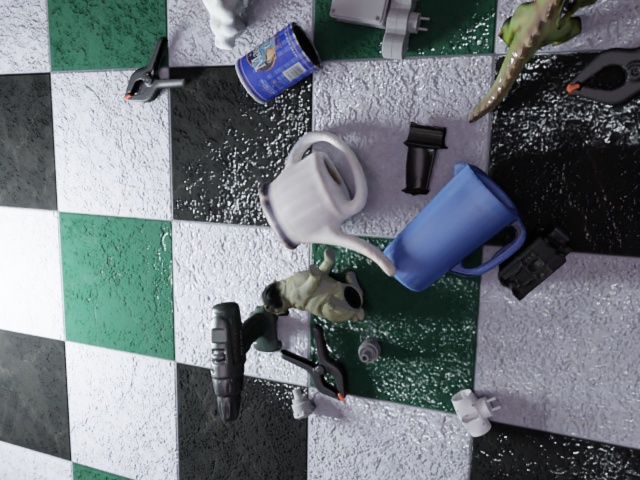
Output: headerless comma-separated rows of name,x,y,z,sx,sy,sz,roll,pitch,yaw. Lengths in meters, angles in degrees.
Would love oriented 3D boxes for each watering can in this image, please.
watering can,0.003,-0.051,1.015,0.222,0.103,0.353,-30,66,22

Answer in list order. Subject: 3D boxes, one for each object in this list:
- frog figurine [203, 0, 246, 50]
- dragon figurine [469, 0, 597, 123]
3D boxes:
frog figurine,-0.202,-0.480,1.053,0.156,0.122,0.140,-60,44,27
dragon figurine,0.361,-0.355,0.795,0.122,0.245,0.406,33,106,7
